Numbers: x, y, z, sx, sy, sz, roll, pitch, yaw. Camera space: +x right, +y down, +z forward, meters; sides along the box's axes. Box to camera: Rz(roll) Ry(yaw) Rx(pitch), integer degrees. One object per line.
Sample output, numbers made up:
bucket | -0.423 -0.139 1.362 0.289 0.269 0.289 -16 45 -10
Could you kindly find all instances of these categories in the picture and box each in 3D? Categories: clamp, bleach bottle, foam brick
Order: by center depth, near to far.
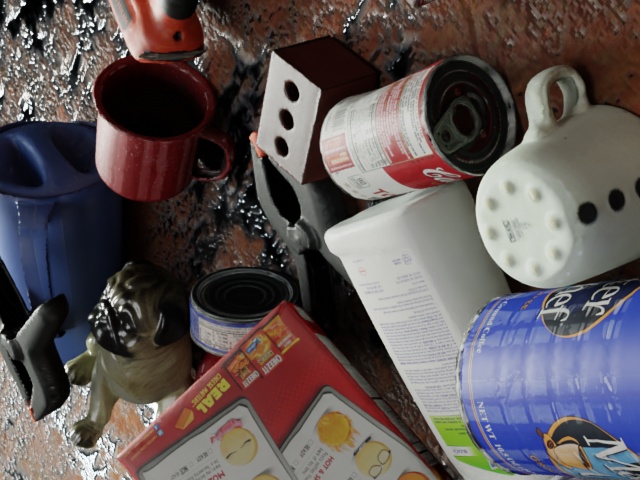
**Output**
bleach bottle | 0.095 0.092 0.666 0.103 0.068 0.251 -16 99 58
foam brick | -0.003 -0.085 0.698 0.053 0.051 0.078 42 138 30
clamp | -0.005 0.001 0.763 0.120 0.039 0.171 -36 81 51
clamp | -0.252 0.071 0.892 0.165 0.036 0.210 43 147 29

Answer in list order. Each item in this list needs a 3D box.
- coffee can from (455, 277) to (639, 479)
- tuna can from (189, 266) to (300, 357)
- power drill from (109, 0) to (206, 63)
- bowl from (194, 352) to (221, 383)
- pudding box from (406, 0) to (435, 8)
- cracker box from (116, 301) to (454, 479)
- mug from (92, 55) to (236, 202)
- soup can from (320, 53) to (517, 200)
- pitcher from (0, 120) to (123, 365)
coffee can | 0.153 0.070 0.542 0.141 0.102 0.103 -14 98 54
tuna can | -0.057 0.054 0.817 0.086 0.085 0.034 28 128 41
power drill | -0.107 -0.230 0.730 0.184 0.057 0.188 66 152 29
bowl | -0.059 0.145 0.898 0.162 0.055 0.162 29 130 41
pudding box | 0.043 -0.198 0.584 0.113 0.039 0.090 51 142 20
cracker box | -0.008 0.175 0.731 0.214 0.164 0.072 48 -175 15
mug | -0.121 -0.080 0.834 0.117 0.093 0.082 19 140 0
soup can | 0.054 -0.063 0.623 0.102 0.068 0.068 -11 100 54
pitcher | -0.246 0.022 0.999 0.145 0.149 0.243 28 134 29
